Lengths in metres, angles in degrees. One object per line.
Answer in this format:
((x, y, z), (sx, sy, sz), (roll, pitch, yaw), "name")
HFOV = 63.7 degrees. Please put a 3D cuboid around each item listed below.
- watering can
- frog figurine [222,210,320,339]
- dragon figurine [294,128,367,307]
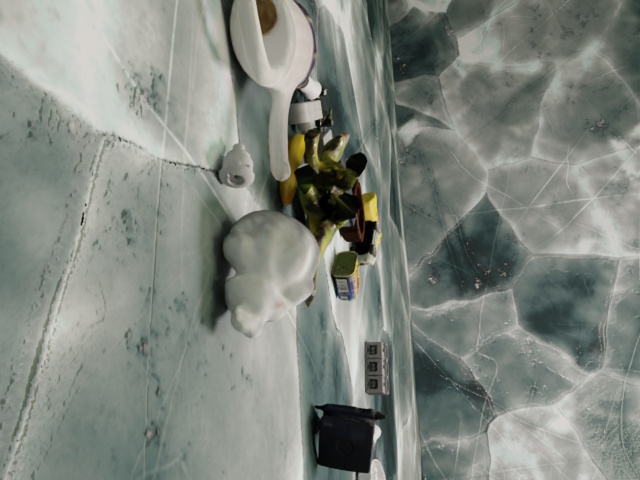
((-0.069, -0.275, 0.811), (0.227, 0.104, 0.345), (-45, 128, -72), "watering can")
((-0.075, 0.040, 0.680), (0.136, 0.121, 0.163), (46, 37, -13), "frog figurine")
((0.003, -0.049, 0.971), (0.238, 0.122, 0.418), (102, 1, -67), "dragon figurine")
